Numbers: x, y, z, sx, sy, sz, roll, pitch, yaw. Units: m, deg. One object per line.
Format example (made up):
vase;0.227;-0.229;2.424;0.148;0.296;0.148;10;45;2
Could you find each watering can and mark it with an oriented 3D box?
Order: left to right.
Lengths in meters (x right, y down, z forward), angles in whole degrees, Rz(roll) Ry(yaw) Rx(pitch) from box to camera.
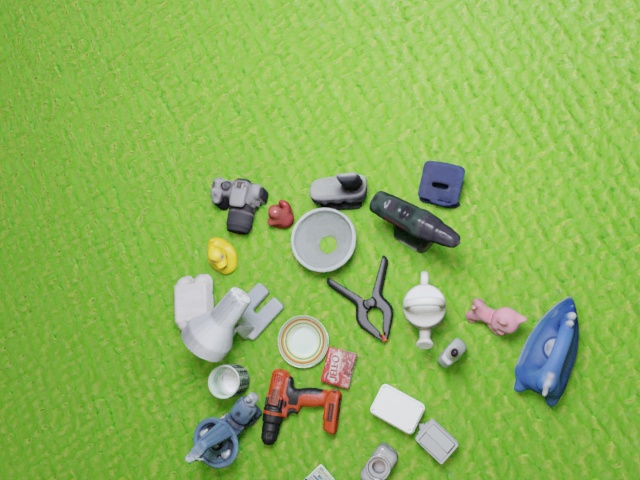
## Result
watering can;0.245;0.161;1.329;0.101;0.194;0.173;-22;76;6

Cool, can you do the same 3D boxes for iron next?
iron;0.532;0.240;1.289;0.118;0.141;0.258;21;83;14

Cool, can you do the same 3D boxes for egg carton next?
egg carton;-0.326;0.166;1.496;0.107;0.069;0.150;-8;78;9

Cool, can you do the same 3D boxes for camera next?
camera;-0.223;-0.090;1.512;0.143;0.101;0.137;8;80;12

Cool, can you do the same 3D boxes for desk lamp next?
desk lamp;-0.214;0.193;1.396;0.117;0.214;0.203;42;88;15

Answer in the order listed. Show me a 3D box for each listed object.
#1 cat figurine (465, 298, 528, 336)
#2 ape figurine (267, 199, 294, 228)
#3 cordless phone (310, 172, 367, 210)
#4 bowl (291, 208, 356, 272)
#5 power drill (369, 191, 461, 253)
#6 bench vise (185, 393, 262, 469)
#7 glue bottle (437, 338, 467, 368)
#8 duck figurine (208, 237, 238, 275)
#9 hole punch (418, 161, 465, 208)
cat figurine;0.409;0.180;1.335;0.127;0.118;0.067;23;84;14
ape figurine;-0.108;-0.068;1.492;0.078;0.092;0.076;-40;75;1
cordless phone;0.041;-0.139;1.431;0.147;0.185;0.094;-7;77;9
bowl;0.013;0.005;1.464;0.167;0.075;0.167;-2;78;10
power drill;0.228;-0.033;1.364;0.229;0.208;0.076;30;85;15
bench vise;-0.237;0.444;1.346;0.121;0.220;0.207;20;83;14
glue bottle;0.303;0.259;1.310;0.037;0.173;0.078;41;88;15
duck figurine;-0.267;0.037;1.502;0.077;0.086;0.104;-30;75;3
hole punch;0.305;-0.138;1.432;0.108;0.091;0.101;13;81;13
